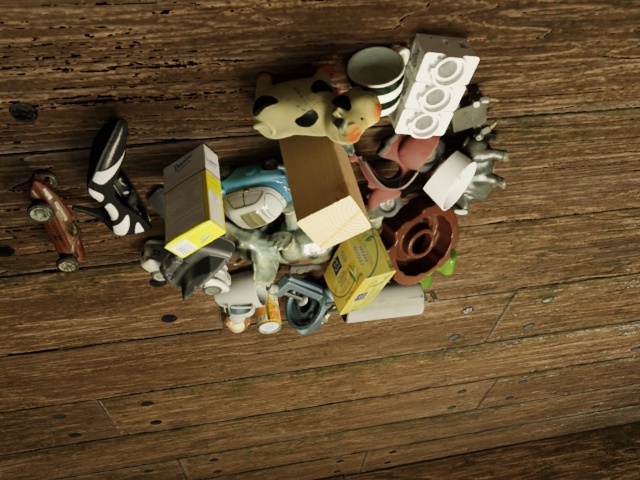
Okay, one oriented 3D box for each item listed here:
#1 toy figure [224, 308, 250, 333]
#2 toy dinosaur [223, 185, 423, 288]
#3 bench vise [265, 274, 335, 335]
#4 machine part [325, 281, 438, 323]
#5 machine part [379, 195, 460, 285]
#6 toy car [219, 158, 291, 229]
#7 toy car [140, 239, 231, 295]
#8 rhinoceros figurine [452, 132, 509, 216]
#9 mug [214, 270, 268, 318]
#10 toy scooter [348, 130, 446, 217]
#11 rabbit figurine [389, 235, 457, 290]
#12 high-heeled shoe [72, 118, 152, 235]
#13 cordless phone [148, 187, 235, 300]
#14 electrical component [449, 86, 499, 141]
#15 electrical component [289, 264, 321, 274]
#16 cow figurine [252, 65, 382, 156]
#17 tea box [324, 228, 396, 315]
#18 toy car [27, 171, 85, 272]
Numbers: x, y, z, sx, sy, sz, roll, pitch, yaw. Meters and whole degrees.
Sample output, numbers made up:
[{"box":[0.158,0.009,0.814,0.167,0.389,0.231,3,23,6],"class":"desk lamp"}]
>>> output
[{"box":[-0.198,0.180,1.284,0.064,0.058,0.154,27,142,11],"class":"toy figure"},{"box":[0.002,-0.009,1.063,0.405,0.131,0.192,-9,155,-13],"class":"toy dinosaur"},{"box":[-0.015,0.120,1.212,0.223,0.129,0.240,-40,139,24],"class":"bench vise"},{"box":[0.130,0.128,1.139,0.243,0.079,0.079,-6,142,-10],"class":"machine part"},{"box":[0.188,-0.001,1.039,0.179,0.056,0.179,-17,128,-23],"class":"machine part"},{"box":[-0.114,-0.071,0.936,0.162,0.103,0.109,-8,147,21],"class":"toy car"},{"box":[-0.266,0.056,1.089,0.201,0.073,0.056,22,130,-36],"class":"toy car"},{"box":[0.295,-0.121,1.034,0.112,0.073,0.190,-11,142,-5],"class":"rhinoceros figurine"},{"box":[-0.178,0.123,1.181,0.107,0.109,0.080,-8,147,15],"class":"mug"},{"box":[0.125,-0.140,0.949,0.135,0.075,0.184,37,101,-13],"class":"toy scooter"},{"box":[0.216,0.058,1.196,0.159,0.121,0.170,-2,138,-5],"class":"rabbit figurine"},{"box":[-0.314,-0.092,0.890,0.145,0.086,0.248,13,139,-34],"class":"high-heeled shoe"},{"box":[-0.261,0.004,0.983,0.184,0.089,0.146,46,127,-4],"class":"cordless phone"},{"box":[0.263,-0.218,0.926,0.078,0.045,0.102,-16,142,0],"class":"electrical component"},{"box":[-0.047,0.044,1.147,0.094,0.063,0.021,-3,141,-11],"class":"electrical component"},{"box":[-0.007,-0.186,0.781,0.195,0.127,0.085,0,150,18],"class":"cow figurine"},{"box":[0.070,0.063,1.023,0.068,0.098,0.169,-14,154,-21],"class":"tea box"},{"box":[-0.446,-0.030,0.918,0.053,0.089,0.202,-5,140,-9],"class":"toy car"}]
